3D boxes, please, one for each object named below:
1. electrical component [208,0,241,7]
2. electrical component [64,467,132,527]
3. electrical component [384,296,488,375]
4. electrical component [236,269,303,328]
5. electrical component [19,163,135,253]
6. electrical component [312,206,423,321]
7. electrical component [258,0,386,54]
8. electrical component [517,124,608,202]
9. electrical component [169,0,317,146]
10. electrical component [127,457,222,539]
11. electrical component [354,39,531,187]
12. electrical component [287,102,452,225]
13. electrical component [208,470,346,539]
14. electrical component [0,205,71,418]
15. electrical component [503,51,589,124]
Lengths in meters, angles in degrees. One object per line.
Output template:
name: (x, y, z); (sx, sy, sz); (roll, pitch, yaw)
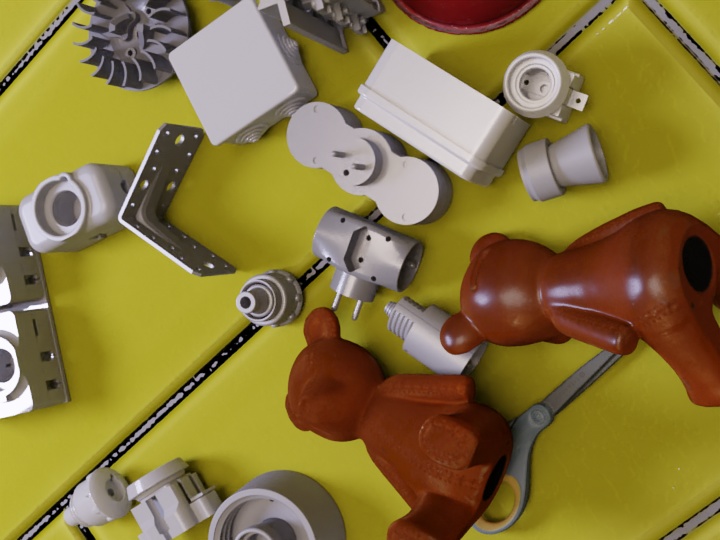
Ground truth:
electrical component: (-0.122, -0.280, 0.880); (0.078, 0.057, 0.113); (-44, 77, 18)
electrical component: (-0.237, 0.207, 0.954); (0.062, 0.048, 0.048); (-34, 80, 26)
electrical component: (0.054, 0.050, 0.831); (0.081, 0.043, 0.043); (34, 104, 17)
electrical component: (-0.078, 0.024, 0.872); (0.048, 0.062, 0.048); (1, 93, 22)
electrical component: (-0.245, -0.053, 0.937); (0.095, 0.059, 0.053); (-23, 84, 21)
electrical component: (0.000, 0.000, 0.850); (0.077, 0.043, 0.079); (23, 101, 19)
electrical component: (-0.030, -0.215, 0.811); (0.063, 0.121, 0.078); (-16, 86, 19)
electrical component: (0.148, -0.077, 0.787); (0.055, 0.045, 0.045); (-17, 86, 22)
electrical component: (-0.094, -0.159, 0.878); (0.100, 0.048, 0.099); (-30, 81, 20)
electrical component: (-0.162, 0.197, 0.916); (0.078, 0.058, 0.057); (-34, 83, 20)
electrical component: (0.061, -0.115, 0.803); (0.113, 0.078, 0.057); (35, 101, 17)
electrical component: (0.001, -0.083, 0.830); (0.138, 0.074, 0.052); (33, 104, 17)
electrical component: (-0.073, 0.223, 0.880); (0.108, 0.060, 0.108); (1, 93, 22)
electrical component: (-0.344, 0.042, 0.980); (0.105, 0.060, 0.186); (-14, 87, 22)
electrical component: (0.132, -0.134, 0.785); (0.066, 0.055, 0.048); (24, 101, 19)
